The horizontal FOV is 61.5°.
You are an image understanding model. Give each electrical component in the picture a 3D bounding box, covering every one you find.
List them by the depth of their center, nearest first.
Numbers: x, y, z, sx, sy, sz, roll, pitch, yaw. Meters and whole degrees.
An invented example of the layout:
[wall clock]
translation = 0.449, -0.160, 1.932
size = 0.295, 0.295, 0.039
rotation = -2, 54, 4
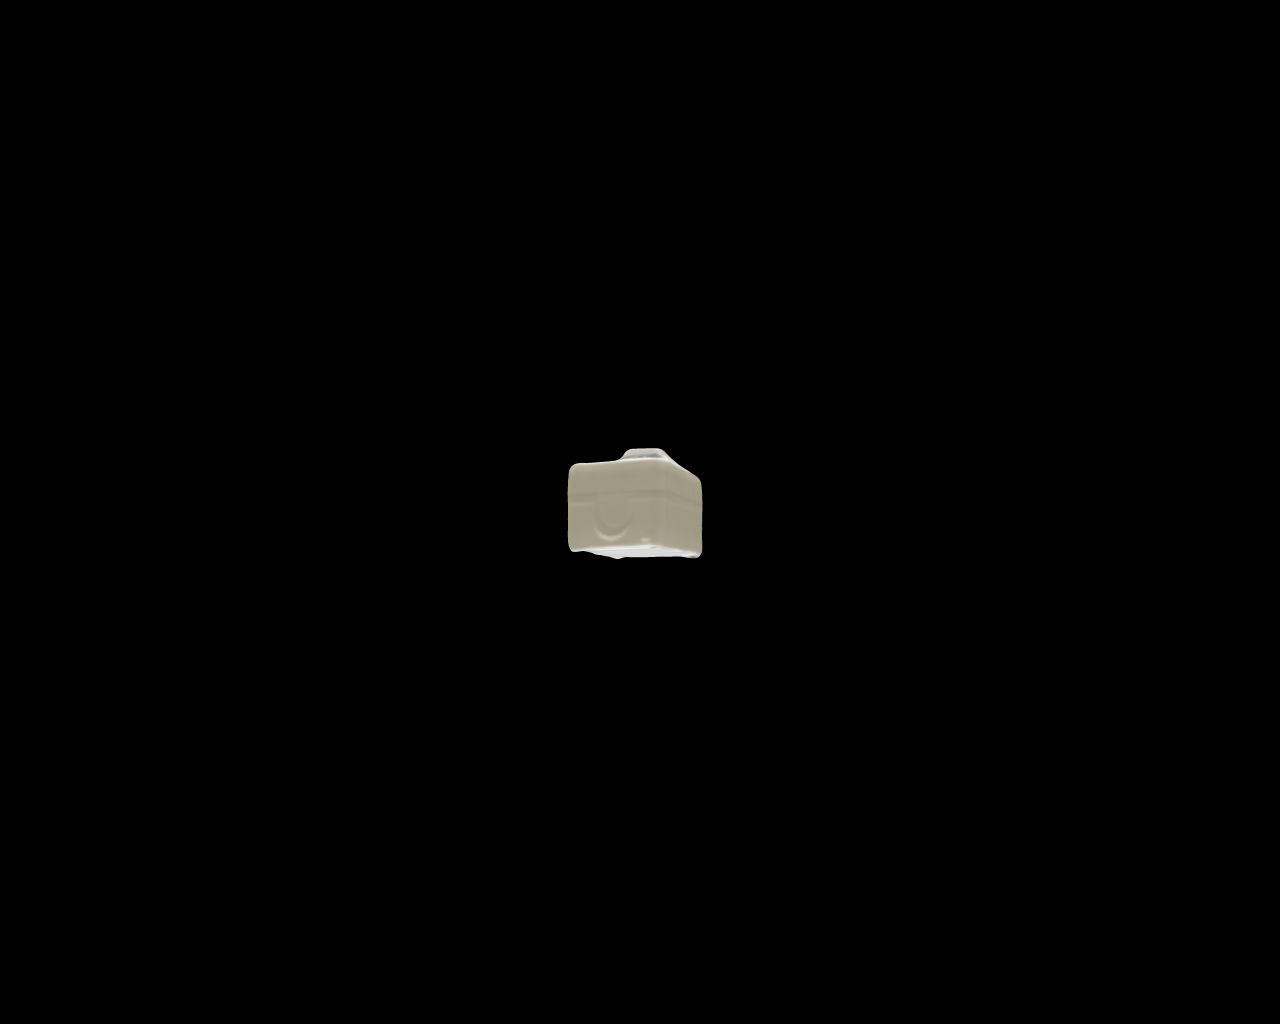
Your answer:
[electrical component]
translation = 0.001, -0.003, 0.650
size = 0.062, 0.061, 0.096
rotation = -2, -7, 19
